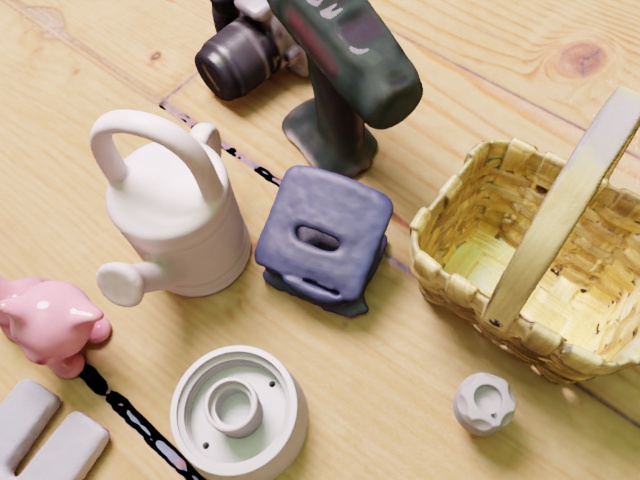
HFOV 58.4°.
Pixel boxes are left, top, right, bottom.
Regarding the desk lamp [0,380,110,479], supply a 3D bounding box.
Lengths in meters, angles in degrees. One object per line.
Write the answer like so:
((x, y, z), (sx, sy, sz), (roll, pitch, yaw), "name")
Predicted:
((-0.271, 0.170, 0.360), (0.117, 0.214, 0.203), (25, 66, 16), "desk lamp")

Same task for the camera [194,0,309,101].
((-0.080, -0.229, 0.626), (0.143, 0.101, 0.137), (40, 71, 21), "camera")

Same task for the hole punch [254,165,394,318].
((0.005, 0.002, 0.503), (0.108, 0.091, 0.101), (21, 65, 14), "hole punch")

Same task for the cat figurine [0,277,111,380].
((-0.231, 0.060, 0.471), (0.127, 0.118, 0.067), (27, 67, 17), "cat figurine")

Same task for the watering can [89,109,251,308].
((-0.121, -0.028, 0.468), (0.101, 0.194, 0.173), (-7, 62, 0), "watering can")

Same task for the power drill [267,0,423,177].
((0.001, -0.162, 0.525), (0.076, 0.208, 0.229), (-34, 65, -14), "power drill")
